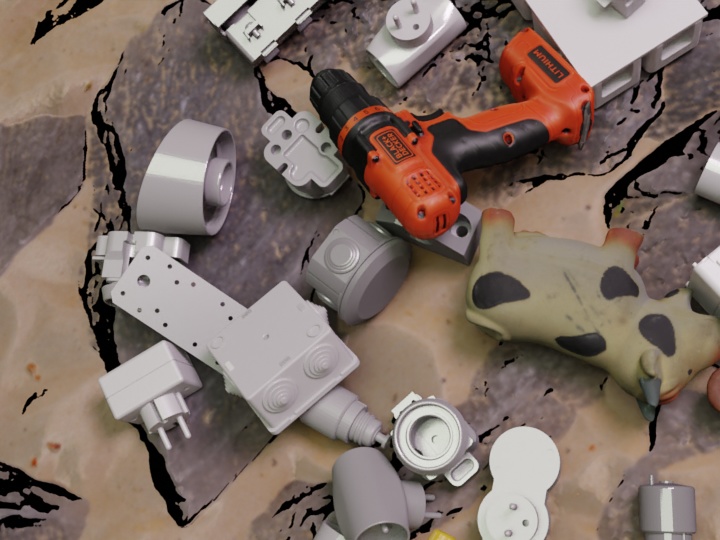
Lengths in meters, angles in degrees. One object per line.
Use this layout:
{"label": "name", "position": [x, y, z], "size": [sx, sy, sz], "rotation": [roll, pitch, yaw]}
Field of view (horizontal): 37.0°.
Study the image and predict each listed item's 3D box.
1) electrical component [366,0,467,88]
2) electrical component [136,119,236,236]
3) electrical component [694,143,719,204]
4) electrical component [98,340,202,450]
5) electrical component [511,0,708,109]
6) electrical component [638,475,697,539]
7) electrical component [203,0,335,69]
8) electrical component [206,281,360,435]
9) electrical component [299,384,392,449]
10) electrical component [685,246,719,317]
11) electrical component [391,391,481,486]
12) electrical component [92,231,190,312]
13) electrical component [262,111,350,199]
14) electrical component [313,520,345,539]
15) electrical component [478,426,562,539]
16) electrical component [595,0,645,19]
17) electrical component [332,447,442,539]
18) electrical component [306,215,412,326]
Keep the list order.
{"label": "electrical component", "position": [0.043, -0.199, 0.892], "size": [0.077, 0.079, 0.043], "rotation": [-41, 72, 1]}
{"label": "electrical component", "position": [-0.142, -0.075, 0.897], "size": [0.064, 0.099, 0.099], "rotation": [9, 79, 8]}
{"label": "electrical component", "position": [0.303, -0.062, 0.820], "size": [0.081, 0.043, 0.043], "rotation": [26, 84, 17]}
{"label": "electrical component", "position": [-0.164, 0.109, 0.883], "size": [0.066, 0.047, 0.076], "rotation": [-31, 72, 4]}
{"label": "electrical component", "position": [0.182, -0.237, 0.879], "size": [0.105, 0.060, 0.186], "rotation": [-32, 72, 4]}
{"label": "electrical component", "position": [0.224, 0.189, 0.781], "size": [0.040, 0.040, 0.078], "rotation": [-1, 78, 12]}
{"label": "electrical component", "position": [-0.068, -0.238, 0.933], "size": [0.121, 0.078, 0.063], "rotation": [-43, 94, 0]}
{"label": "electrical component", "position": [-0.063, 0.066, 0.846], "size": [0.100, 0.048, 0.100], "rotation": [-40, 41, -7]}
{"label": "electrical component", "position": [-0.011, 0.117, 0.851], "size": [0.078, 0.040, 0.040], "rotation": [28, 84, 17]}
{"label": "electrical component", "position": [0.283, 0.007, 0.781], "size": [0.062, 0.096, 0.061], "rotation": [-40, 72, 2]}
{"label": "electrical component", "position": [0.056, 0.129, 0.824], "size": [0.058, 0.057, 0.078], "rotation": [-42, 72, 1]}
{"label": "electrical component", "position": [-0.187, 0.002, 0.909], "size": [0.078, 0.058, 0.057], "rotation": [2, 75, 13]}
{"label": "electrical component", "position": [-0.041, -0.092, 0.897], "size": [0.078, 0.057, 0.058], "rotation": [43, 89, 18]}
{"label": "electrical component", "position": [-0.029, 0.239, 0.825], "size": [0.043, 0.043, 0.081], "rotation": [28, 84, 17]}
{"label": "electrical component", "position": [0.113, 0.184, 0.790], "size": [0.052, 0.073, 0.138], "rotation": [10, 79, 15]}
{"label": "electrical component", "position": [0.205, -0.227, 0.809], "size": [0.066, 0.055, 0.048], "rotation": [-42, 72, 1]}
{"label": "electrical component", "position": [0.024, 0.178, 0.819], "size": [0.079, 0.043, 0.077], "rotation": [8, 33, -21]}
{"label": "electrical component", "position": [0.000, 0.000, 0.856], "size": [0.051, 0.080, 0.080], "rotation": [37, 87, 23]}
